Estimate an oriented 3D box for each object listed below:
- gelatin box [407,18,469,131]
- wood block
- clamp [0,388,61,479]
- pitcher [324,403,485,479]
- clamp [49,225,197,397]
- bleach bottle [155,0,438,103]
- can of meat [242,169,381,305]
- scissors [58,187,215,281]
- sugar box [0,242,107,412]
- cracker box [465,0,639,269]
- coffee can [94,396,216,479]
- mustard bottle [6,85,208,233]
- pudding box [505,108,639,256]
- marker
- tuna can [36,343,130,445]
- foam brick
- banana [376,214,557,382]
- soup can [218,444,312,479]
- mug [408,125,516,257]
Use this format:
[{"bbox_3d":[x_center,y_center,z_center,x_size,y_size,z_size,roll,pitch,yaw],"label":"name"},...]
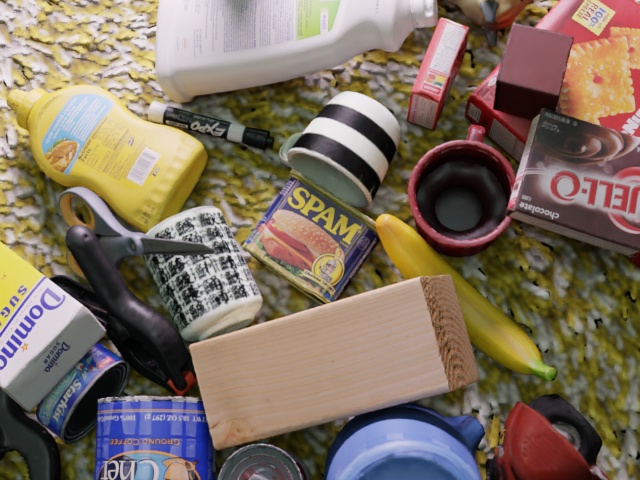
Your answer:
[{"bbox_3d":[0.105,-0.145,0.950,0.030,0.089,0.073,21,80,7],"label":"gelatin box"},{"bbox_3d":[0.012,0.100,0.867,0.206,0.090,0.091,-18,82,22],"label":"wood block"},{"bbox_3d":[-0.301,0.180,0.941,0.164,0.036,0.210,-30,73,-1],"label":"clamp"},{"bbox_3d":[0.055,0.201,0.800,0.145,0.243,0.149,9,85,5],"label":"pitcher"},{"bbox_3d":[-0.170,0.062,0.922,0.171,0.120,0.039,38,60,8],"label":"clamp"},{"bbox_3d":[-0.020,-0.187,0.961,0.251,0.068,0.102,-3,77,15],"label":"bleach bottle"},{"bbox_3d":[-0.006,0.001,0.945,0.102,0.057,0.084,34,84,11],"label":"can of meat"},{"bbox_3d":[-0.167,-0.013,0.910,0.016,0.202,0.096,-26,96,-43],"label":"scissors"},{"bbox_3d":[-0.271,0.064,0.915,0.176,0.048,0.093,27,68,41],"label":"sugar box"},{"bbox_3d":[0.260,-0.108,0.937,0.214,0.072,0.164,43,85,12],"label":"cracker box"},{"bbox_3d":[-0.137,0.204,0.887,0.103,0.103,0.140,-1,77,5],"label":"coffee can"},{"bbox_3d":[-0.206,-0.088,0.981,0.192,0.058,0.096,29,81,10],"label":"mustard bottle"},{"bbox_3d":[0.217,-0.046,0.867,0.113,0.039,0.090,17,80,2],"label":"pudding box"},{"bbox_3d":[-0.101,-0.106,0.996,0.121,0.020,0.020,15,79,8],"label":"marker"},{"bbox_3d":[-0.204,0.131,0.918,0.034,0.086,0.086,34,82,13],"label":"tuna can"},{"bbox_3d":[0.174,-0.135,0.873,0.051,0.078,0.053,15,83,10],"label":"foam brick"},{"bbox_3d":[0.123,0.051,0.915,0.198,0.070,0.037,41,71,10],"label":"banana"},{"bbox_3d":[-0.043,0.204,0.879,0.068,0.102,0.068,-1,77,5],"label":"soup can"},{"bbox_3d":[0.125,-0.042,0.929,0.093,0.081,0.117,9,79,6],"label":"mug"}]
